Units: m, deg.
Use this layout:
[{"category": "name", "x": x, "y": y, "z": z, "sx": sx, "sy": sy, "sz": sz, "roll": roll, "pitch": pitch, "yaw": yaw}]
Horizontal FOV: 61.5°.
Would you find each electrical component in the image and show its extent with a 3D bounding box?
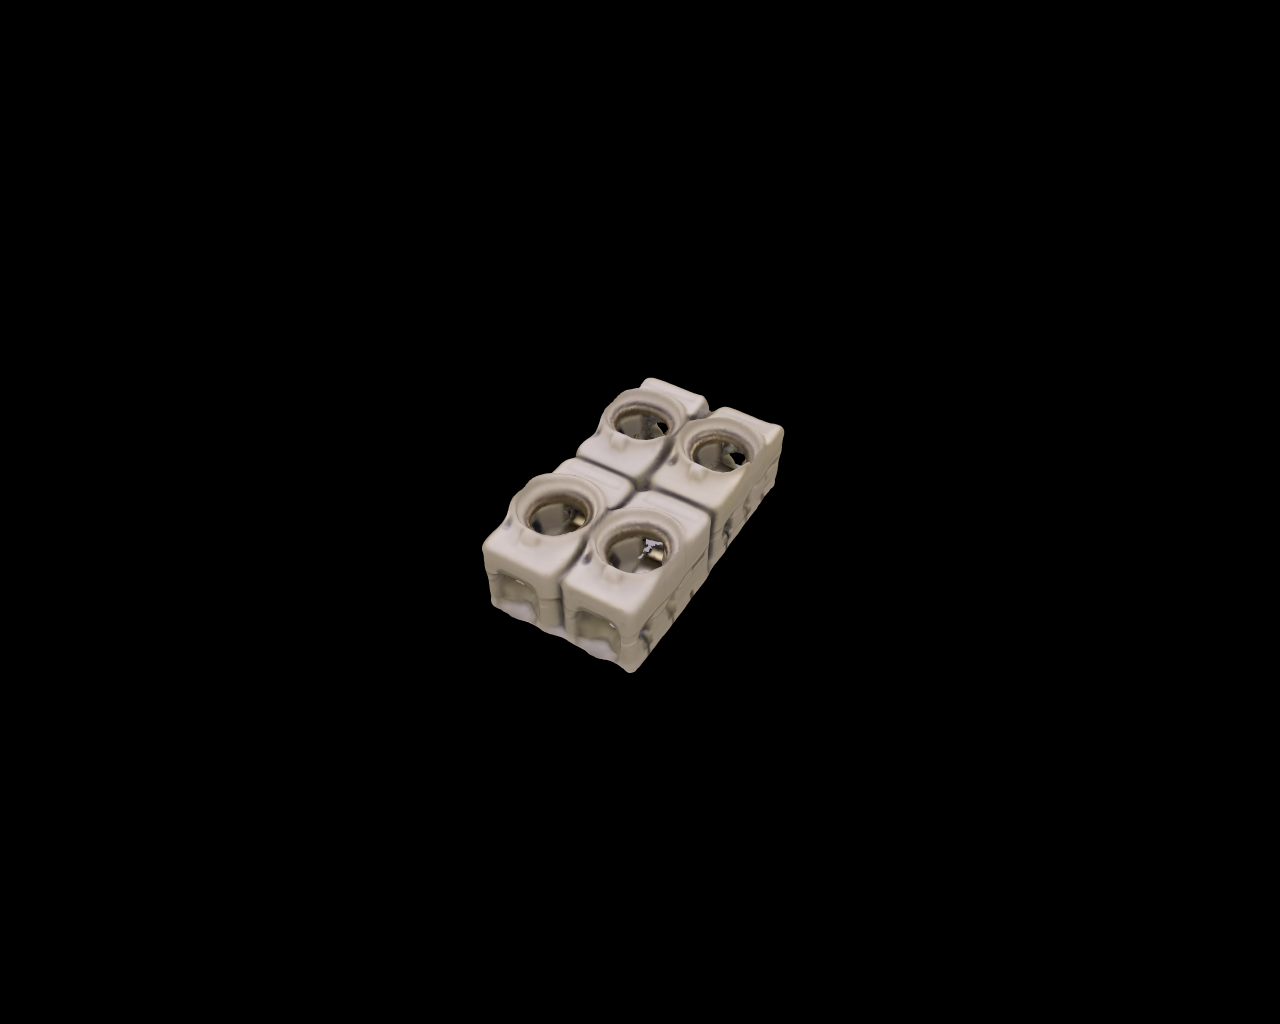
[{"category": "electrical component", "x": 0.001, "y": -0.003, "z": 0.650, "sx": 0.105, "sy": 0.060, "sz": 0.186, "roll": 24, "pitch": 50, "yaw": 22}]
